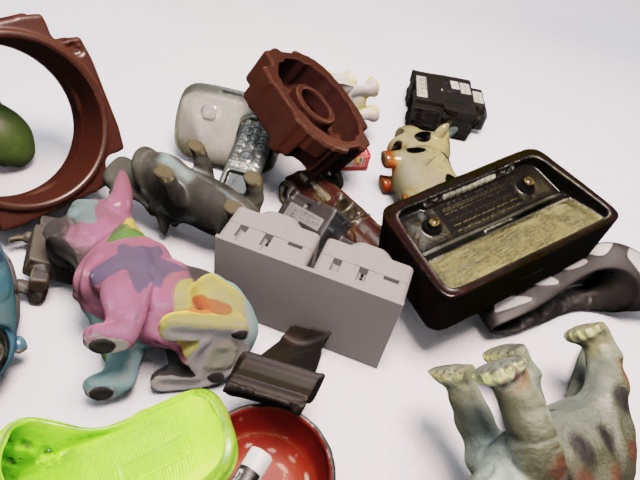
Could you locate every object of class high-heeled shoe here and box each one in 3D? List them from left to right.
[{"bbox_3d":[0.304,0.074,0.612,0.249,0.086,0.145,15,48,10],"label":"high-heeled shoe"}]

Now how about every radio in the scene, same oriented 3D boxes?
[{"bbox_3d":[0.184,-0.009,0.580,0.230,0.073,0.131,-21,55,-20],"label":"radio"}]

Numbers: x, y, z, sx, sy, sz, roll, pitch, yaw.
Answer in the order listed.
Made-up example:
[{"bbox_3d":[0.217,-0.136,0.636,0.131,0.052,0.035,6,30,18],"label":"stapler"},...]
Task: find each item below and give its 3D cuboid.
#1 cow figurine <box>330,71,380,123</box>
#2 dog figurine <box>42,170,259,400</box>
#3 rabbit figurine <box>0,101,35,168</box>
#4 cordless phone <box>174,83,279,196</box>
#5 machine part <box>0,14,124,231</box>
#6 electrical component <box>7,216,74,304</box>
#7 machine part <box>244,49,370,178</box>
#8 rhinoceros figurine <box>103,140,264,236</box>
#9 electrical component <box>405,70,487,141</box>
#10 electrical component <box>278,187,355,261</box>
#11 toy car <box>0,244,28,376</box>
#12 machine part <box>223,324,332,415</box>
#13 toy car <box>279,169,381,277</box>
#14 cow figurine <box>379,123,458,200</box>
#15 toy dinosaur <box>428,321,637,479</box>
[{"bbox_3d":[0.014,-0.227,0.843,0.098,0.068,0.168,-14,29,-27],"label":"cow figurine"},{"bbox_3d":[-0.168,0.030,0.527,0.191,0.108,0.219,-3,47,-19],"label":"dog figurine"},{"bbox_3d":[-0.428,-0.133,0.627,0.121,0.159,0.170,23,22,40],"label":"rabbit figurine"},{"bbox_3d":[-0.133,-0.108,0.707,0.147,0.088,0.184,14,62,1],"label":"cordless phone"},{"bbox_3d":[-0.333,-0.126,0.578,0.087,0.201,0.201,14,38,40],"label":"machine part"},{"bbox_3d":[-0.285,0.018,0.567,0.078,0.045,0.102,16,39,-39],"label":"electrical component"},{"bbox_3d":[-0.015,-0.164,0.690,0.179,0.056,0.179,30,40,-29],"label":"machine part"},{"bbox_3d":[-0.153,-0.052,0.613,0.190,0.112,0.073,22,52,3],"label":"rhinoceros figurine"},{"bbox_3d":[0.212,-0.225,0.904,0.134,0.058,0.115,12,47,-1],"label":"electrical component"},{"bbox_3d":[-0.001,-0.002,0.609,0.119,0.047,0.075,34,90,33],"label":"electrical component"},{"bbox_3d":[-0.319,0.055,0.473,0.109,0.161,0.103,-1,1,-3],"label":"toy car"},{"bbox_3d":[-0.030,0.112,0.483,0.084,0.039,0.139,7,10,13],"label":"machine part"},{"bbox_3d":[0.028,-0.033,0.678,0.089,0.053,0.202,-24,56,-27],"label":"toy car"},{"bbox_3d":[0.148,-0.095,0.742,0.127,0.085,0.195,-8,45,-12],"label":"cow figurine"},{"bbox_3d":[0.197,0.181,0.453,0.405,0.131,0.192,-4,77,-37],"label":"toy dinosaur"}]
